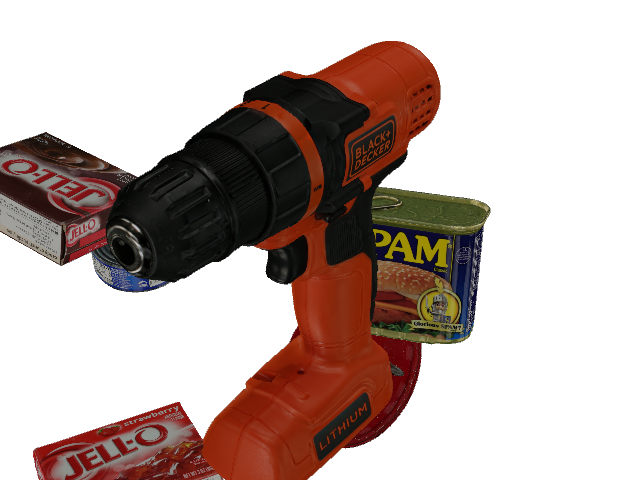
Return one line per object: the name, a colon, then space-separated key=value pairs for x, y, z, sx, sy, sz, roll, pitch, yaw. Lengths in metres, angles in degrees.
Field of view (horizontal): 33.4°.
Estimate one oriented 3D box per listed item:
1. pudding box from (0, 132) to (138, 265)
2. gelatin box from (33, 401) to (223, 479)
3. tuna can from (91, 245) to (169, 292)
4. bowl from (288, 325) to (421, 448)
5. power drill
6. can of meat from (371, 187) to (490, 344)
pudding box: x=-0.189 y=-0.032 z=0.753 sx=0.114 sy=0.039 sz=0.089 roll=23 pitch=30 yaw=26
gelatin box: x=-0.106 y=0.130 z=0.586 sx=0.089 sy=0.030 sz=0.073 roll=-15 pitch=29 yaw=-20
tuna can: x=-0.163 y=0.007 z=0.960 sx=0.086 sy=0.034 sz=0.086 roll=0 pitch=42 yaw=0
bowl: x=0.017 y=0.114 z=1.023 sx=0.162 sy=0.162 sz=0.055 roll=0 pitch=-20 yaw=46
power drill: x=-0.015 y=0.021 z=0.464 sx=0.057 sy=0.188 sz=0.184 roll=27 pitch=41 yaw=29
can of meat: x=0.054 y=0.016 z=0.690 sx=0.102 sy=0.084 sz=0.057 roll=9 pitch=22 yaw=16
